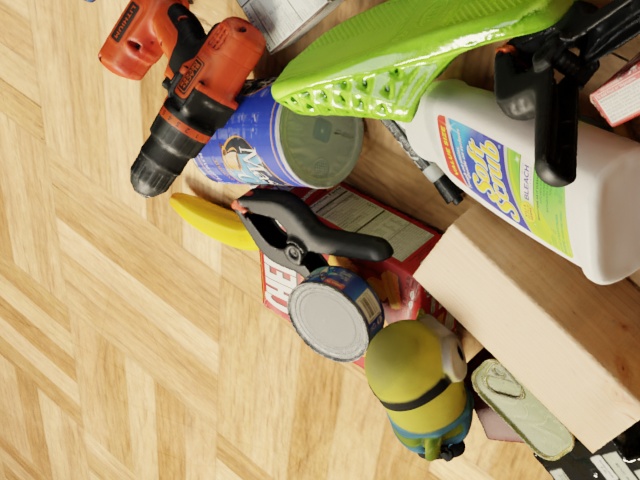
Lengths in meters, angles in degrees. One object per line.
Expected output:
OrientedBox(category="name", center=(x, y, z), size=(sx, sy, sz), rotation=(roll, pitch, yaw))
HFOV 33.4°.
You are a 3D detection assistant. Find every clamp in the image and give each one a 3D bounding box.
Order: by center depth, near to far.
OrientedBox(category="clamp", center=(0.161, -0.110, 0.711), size=(0.036, 0.164, 0.210), rotation=(36, 176, -16))
OrientedBox(category="clamp", center=(-0.006, 0.001, 0.979), size=(0.171, 0.039, 0.120), rotation=(41, 132, 11))

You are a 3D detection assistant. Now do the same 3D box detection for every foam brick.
OrientedBox(category="foam brick", center=(0.175, 0.142, 0.997), size=(0.051, 0.052, 0.078), rotation=(-7, 115, 52))

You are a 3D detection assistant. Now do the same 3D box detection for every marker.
OrientedBox(category="marker", center=(0.085, -0.080, 0.937), size=(0.121, 0.020, 0.020), rotation=(51, 146, 2))

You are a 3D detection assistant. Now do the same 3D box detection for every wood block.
OrientedBox(category="wood block", center=(0.190, 0.058, 0.873), size=(0.206, 0.090, 0.091), rotation=(45, 145, 11))

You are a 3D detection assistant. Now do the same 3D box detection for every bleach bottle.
OrientedBox(category="bleach bottle", center=(0.142, -0.060, 0.819), size=(0.251, 0.068, 0.102), rotation=(33, 143, 50))

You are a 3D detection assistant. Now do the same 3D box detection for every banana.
OrientedBox(category="banana", center=(-0.097, -0.021, 1.178), size=(0.198, 0.037, 0.069), rotation=(10, 140, 53))

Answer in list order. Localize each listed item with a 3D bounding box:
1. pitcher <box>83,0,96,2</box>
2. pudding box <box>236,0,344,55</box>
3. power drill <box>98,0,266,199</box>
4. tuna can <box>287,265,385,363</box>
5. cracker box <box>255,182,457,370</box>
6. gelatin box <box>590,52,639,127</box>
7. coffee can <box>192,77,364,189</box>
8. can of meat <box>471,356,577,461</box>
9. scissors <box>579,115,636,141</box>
OrientedBox(category="pitcher", center=(-0.131, -0.287, 0.895), size=(0.243, 0.144, 0.149), rotation=(20, 141, 48))
OrientedBox(category="pudding box", center=(-0.030, -0.225, 0.928), size=(0.090, 0.039, 0.114), rotation=(56, 147, -5))
OrientedBox(category="power drill", center=(-0.144, -0.151, 1.003), size=(0.057, 0.184, 0.188), rotation=(26, -165, -44))
OrientedBox(category="tuna can", center=(0.015, 0.066, 0.955), size=(0.086, 0.033, 0.086), rotation=(21, 132, 25))
OrientedBox(category="cracker box", center=(0.034, 0.039, 1.054), size=(0.214, 0.072, 0.164), rotation=(29, 138, 31))
OrientedBox(category="gelatin box", center=(0.228, -0.115, 0.690), size=(0.030, 0.073, 0.089), rotation=(55, 146, -4))
OrientedBox(category="coffee can", center=(-0.044, -0.101, 0.995), size=(0.141, 0.102, 0.103), rotation=(5, 124, 47))
OrientedBox(category="can of meat", center=(0.197, 0.124, 0.927), size=(0.102, 0.083, 0.058), rotation=(46, 145, 11))
OrientedBox(category="scissors", center=(0.235, -0.017, 0.819), size=(0.096, 0.016, 0.202), rotation=(17, 132, 43))
